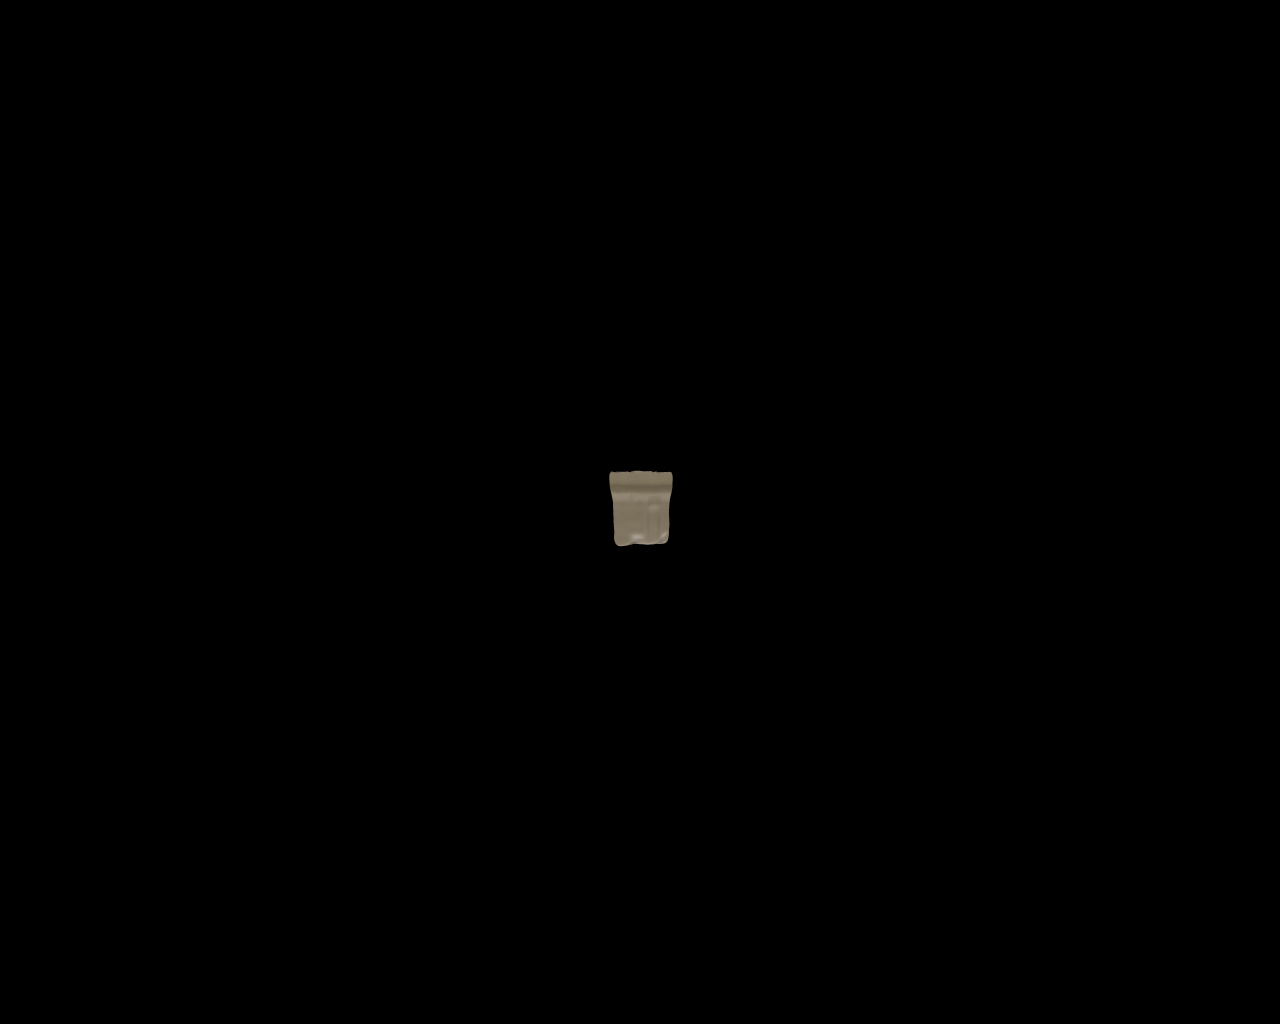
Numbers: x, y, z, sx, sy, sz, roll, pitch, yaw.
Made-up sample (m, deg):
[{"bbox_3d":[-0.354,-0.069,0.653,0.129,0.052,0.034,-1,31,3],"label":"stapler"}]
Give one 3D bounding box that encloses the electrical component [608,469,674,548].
[{"bbox_3d":[0.001,-0.003,0.650,0.040,0.046,0.040,0,3,0],"label":"electrical component"}]
